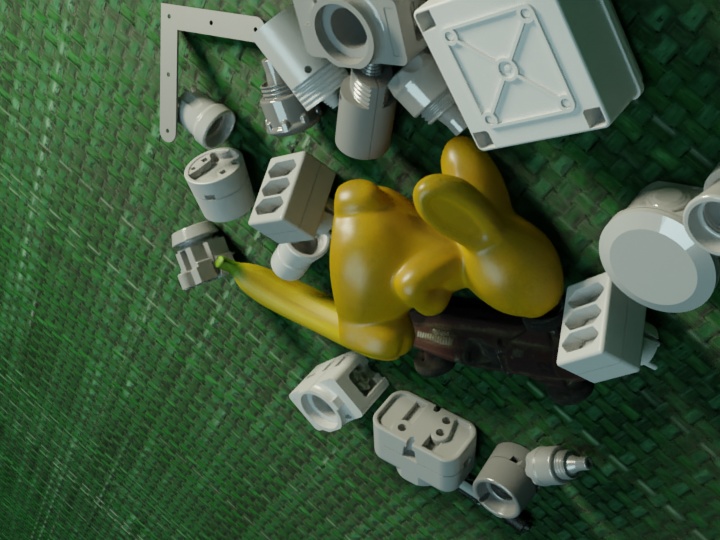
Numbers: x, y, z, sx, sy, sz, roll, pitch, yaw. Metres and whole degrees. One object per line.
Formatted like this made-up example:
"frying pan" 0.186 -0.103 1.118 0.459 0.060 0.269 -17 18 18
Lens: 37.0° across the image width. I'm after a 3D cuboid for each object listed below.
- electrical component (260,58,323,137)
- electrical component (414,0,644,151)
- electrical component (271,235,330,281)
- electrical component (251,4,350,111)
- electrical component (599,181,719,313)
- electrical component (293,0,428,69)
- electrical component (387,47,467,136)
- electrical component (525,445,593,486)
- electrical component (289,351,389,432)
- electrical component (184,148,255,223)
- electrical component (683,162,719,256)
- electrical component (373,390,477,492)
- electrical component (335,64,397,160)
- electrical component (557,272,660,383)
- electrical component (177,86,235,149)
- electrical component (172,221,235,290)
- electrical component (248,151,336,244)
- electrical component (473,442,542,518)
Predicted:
"electrical component" -0.060 -0.140 0.857 0.048 0.048 0.062 2 120 43
"electrical component" 0.107 -0.140 0.681 0.109 0.056 0.108 -5 121 47
"electrical component" -0.057 -0.017 0.978 0.044 0.044 0.065 43 149 2
"electrical component" -0.041 -0.158 0.820 0.081 0.043 0.043 52 144 -10
"electrical component" 0.204 -0.016 0.712 0.080 0.051 0.080 26 140 24
"electrical component" 0.003 -0.176 0.748 0.089 0.056 0.050 14 134 36
"electrical component" 0.054 -0.123 0.762 0.062 0.043 0.043 46 144 -4
"electrical component" 0.176 0.170 0.938 0.061 0.035 0.035 -17 113 49
"electrical component" -0.024 0.122 1.068 0.050 0.056 0.089 51 144 -8
"electrical component" -0.125 -0.076 0.976 0.055 0.055 0.047 15 138 35
"electrical component" 0.230 -0.041 0.659 0.045 0.055 0.045 26 140 24
"electrical component" 0.062 0.166 1.029 0.095 0.053 0.059 24 139 26
"electrical component" 0.006 -0.127 0.805 0.043 0.043 0.081 31 142 19
"electrical component" 0.191 0.049 0.785 0.077 0.065 0.047 26 152 -24
"electrical component" -0.139 -0.135 0.944 0.046 0.040 0.040 38 144 18
"electrical component" -0.156 -0.016 1.061 0.048 0.066 0.055 -22 89 52
"electrical component" -0.044 -0.052 0.916 0.047 0.065 0.077 -5 150 47
"electrical component" 0.136 0.194 0.989 0.055 0.047 0.055 26 140 24
